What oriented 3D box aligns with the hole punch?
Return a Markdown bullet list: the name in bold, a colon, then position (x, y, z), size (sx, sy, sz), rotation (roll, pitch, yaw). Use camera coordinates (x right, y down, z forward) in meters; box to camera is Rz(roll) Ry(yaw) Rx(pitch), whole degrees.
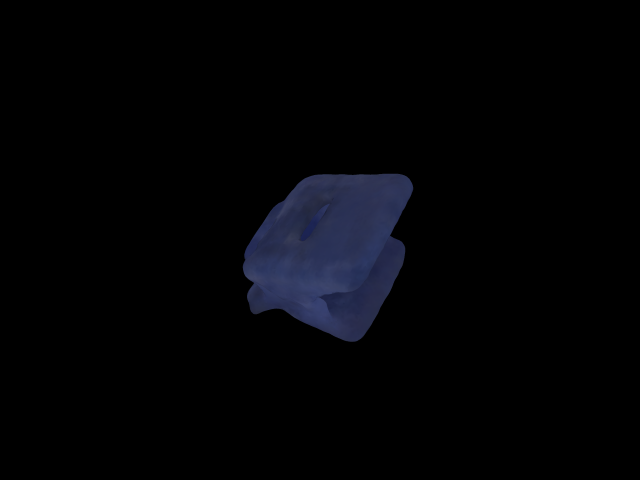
- **hole punch**: position (0.004, 0.001, 0.400), size (0.101, 0.091, 0.109), rotation (21, 56, 15)
